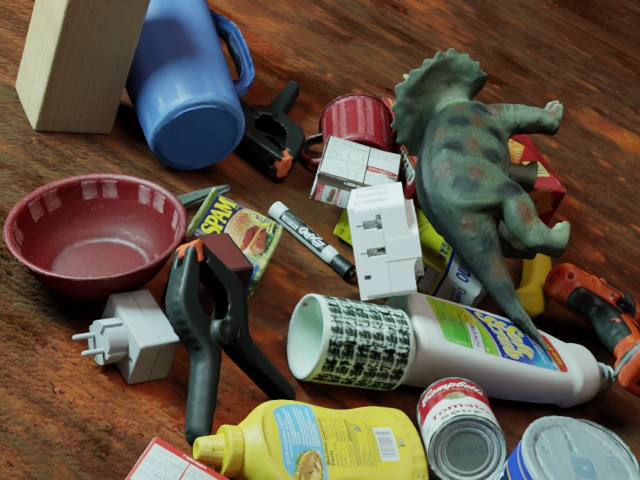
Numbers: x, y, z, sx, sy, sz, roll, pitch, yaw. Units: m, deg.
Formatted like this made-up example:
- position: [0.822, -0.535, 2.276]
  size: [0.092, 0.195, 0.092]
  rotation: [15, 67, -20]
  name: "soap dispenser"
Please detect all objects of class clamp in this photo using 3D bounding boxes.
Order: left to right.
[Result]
- position: [-0.091, 0.088, 0.895]
  size: [0.120, 0.039, 0.171]
  rotation: [-31, 96, -52]
  name: "clamp"
- position: [-0.083, -0.147, 1.289]
  size: [0.164, 0.036, 0.210]
  rotation: [7, 35, -21]
  name: "clamp"

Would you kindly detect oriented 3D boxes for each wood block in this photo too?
- position: [-0.250, -0.222, 1.129]
  size: [0.090, 0.206, 0.090]
  rotation: [0, 41, -33]
  name: "wood block"

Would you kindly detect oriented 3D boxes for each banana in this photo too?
- position: [0.242, 0.041, 1.221]
  size: [0.037, 0.069, 0.197]
  rotation: [-13, 17, 24]
  name: "banana"

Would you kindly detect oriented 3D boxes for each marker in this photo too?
- position: [-0.008, 0.001, 1.148]
  size: [0.121, 0.020, 0.020]
  rotation: [40, 36, 21]
  name: "marker"

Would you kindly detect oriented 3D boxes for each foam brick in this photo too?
- position: [-0.104, 0.040, 0.979]
  size: [0.052, 0.078, 0.051]
  rotation: [-7, 43, -40]
  name: "foam brick"

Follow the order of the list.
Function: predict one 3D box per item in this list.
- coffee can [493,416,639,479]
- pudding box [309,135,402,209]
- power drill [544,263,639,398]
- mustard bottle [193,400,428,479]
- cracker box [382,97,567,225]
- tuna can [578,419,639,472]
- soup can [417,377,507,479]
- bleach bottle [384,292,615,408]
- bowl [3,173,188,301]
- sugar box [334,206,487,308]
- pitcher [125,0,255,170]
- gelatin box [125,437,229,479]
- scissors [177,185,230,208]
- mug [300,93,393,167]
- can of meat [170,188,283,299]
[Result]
- position: [0.177, 0.225, 0.849]
  size: [0.102, 0.140, 0.103]
  rotation: [17, 34, -12]
  name: "coffee can"
- position: [0.042, -0.071, 1.186]
  size: [0.090, 0.039, 0.113]
  rotation: [15, 26, 0]
  name: "pudding box"
- position: [0.341, 0.111, 1.146]
  size: [0.184, 0.057, 0.188]
  rotation: [27, 16, -23]
  name: "power drill"
- position: [-0.010, 0.176, 0.868]
  size: [0.191, 0.058, 0.096]
  rotation: [9, 43, -24]
  name: "mustard bottle"
- position: [0.184, -0.100, 1.366]
  size: [0.213, 0.072, 0.164]
  rotation: [7, 37, -24]
  name: "cracker box"
- position: [0.257, 0.214, 1.014]
  size: [0.086, 0.034, 0.086]
  rotation: [17, 34, -12]
  name: "tuna can"
- position: [0.122, 0.167, 0.927]
  size: [0.068, 0.068, 0.102]
  rotation: [23, 9, -4]
  name: "soup can"
- position: [0.187, 0.116, 1.080]
  size: [0.250, 0.068, 0.102]
  rotation: [12, 35, -23]
  name: "bleach bottle"
- position: [-0.199, 0.005, 0.962]
  size: [0.162, 0.055, 0.162]
  rotation: [2, 37, -2]
  name: "bowl"
- position: [0.110, 0.010, 1.188]
  size: [0.176, 0.048, 0.093]
  rotation: [31, 33, 13]
  name: "sugar box"
- position: [-0.157, -0.197, 1.223]
  size: [0.149, 0.145, 0.243]
  rotation: [-27, 52, 4]
  name: "pitcher"
- position: [-0.114, 0.199, 0.795]
  size: [0.073, 0.030, 0.089]
  rotation: [29, 34, 3]
  name: "gelatin box"
- position: [-0.156, -0.020, 1.083]
  size: [0.201, 0.016, 0.096]
  rotation: [-6, 46, -37]
  name: "scissors"
- position: [0.033, -0.114, 1.284]
  size: [0.117, 0.093, 0.081]
  rotation: [-8, 41, 5]
  name: "mug"
- position: [-0.089, 0.005, 1.057]
  size: [0.084, 0.058, 0.102]
  rotation: [27, 33, -2]
  name: "can of meat"
